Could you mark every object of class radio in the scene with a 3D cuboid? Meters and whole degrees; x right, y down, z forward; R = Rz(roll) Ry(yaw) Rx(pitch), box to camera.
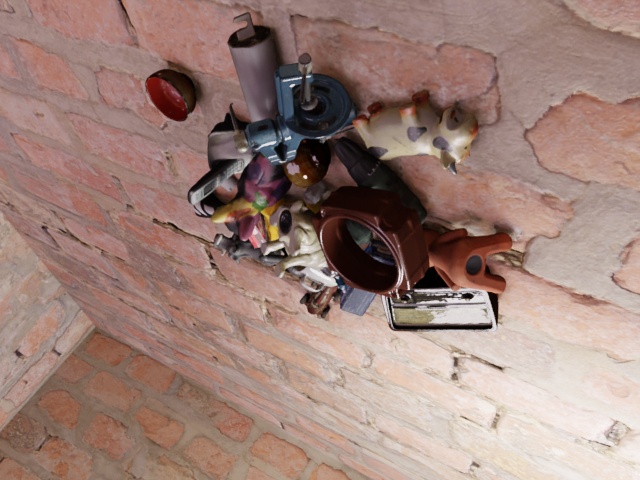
[{"bbox_3d":[0.249,0.123,1.125,0.230,0.073,0.130,-5,127,23],"label":"radio"}]

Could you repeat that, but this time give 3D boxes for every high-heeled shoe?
[{"bbox_3d":[-0.242,-0.046,1.395,0.249,0.086,0.145,49,132,18],"label":"high-heeled shoe"}]

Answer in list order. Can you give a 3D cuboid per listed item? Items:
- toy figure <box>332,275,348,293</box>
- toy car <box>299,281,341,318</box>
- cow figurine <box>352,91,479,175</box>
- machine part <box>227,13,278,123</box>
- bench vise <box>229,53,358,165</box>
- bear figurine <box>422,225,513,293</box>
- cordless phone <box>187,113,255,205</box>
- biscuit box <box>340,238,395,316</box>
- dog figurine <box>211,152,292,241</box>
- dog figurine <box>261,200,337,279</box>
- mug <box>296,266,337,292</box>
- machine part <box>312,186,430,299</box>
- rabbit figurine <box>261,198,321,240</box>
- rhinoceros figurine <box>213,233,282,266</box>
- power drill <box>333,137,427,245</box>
[{"bbox_3d":[0.039,0.057,1.250,0.064,0.058,0.155,28,-160,-38],"label":"toy figure"},{"bbox_3d":[0.001,0.163,1.507,0.089,0.053,0.202,37,150,4],"label":"toy car"},{"bbox_3d":[0.161,-0.169,0.868,0.195,0.085,0.127,-1,128,41],"label":"cow figurine"},{"bbox_3d":[-0.107,-0.290,0.969,0.079,0.079,0.242,18,144,26],"label":"machine part"},{"bbox_3d":[-0.044,-0.216,0.878,0.224,0.129,0.240,-6,163,-2],"label":"bench vise"},{"bbox_3d":[0.253,0.028,1.039,0.132,0.120,0.196,1,-170,-21],"label":"bear figurine"},{"bbox_3d":[-0.222,-0.167,1.143,0.089,0.184,0.146,35,150,9],"label":"cordless phone"},{"bbox_3d":[0.106,0.089,1.229,0.063,0.059,0.202,18,132,-9],"label":"biscuit box"},{"bbox_3d":[-0.129,-0.107,1.104,0.108,0.219,0.191,32,150,-1],"label":"dog figurine"},{"bbox_3d":[-0.005,-0.005,1.119,0.172,0.190,0.121,-57,47,39],"label":"dog figurine"},{"bbox_3d":[0.002,0.080,1.347,0.107,0.109,0.081,32,146,-22],"label":"mug"},{"bbox_3d":[0.093,0.005,1.011,0.202,0.087,0.200,11,133,39],"label":"machine part"},{"bbox_3d":[-0.083,-0.063,1.248,0.173,0.122,0.162,42,161,16],"label":"rabbit figurine"},{"bbox_3d":[-0.192,0.019,1.439,0.190,0.112,0.073,16,147,15],"label":"rhinoceros figurine"},{"bbox_3d":[0.087,-0.084,1.073,0.232,0.086,0.207,38,142,-4],"label":"power drill"}]
